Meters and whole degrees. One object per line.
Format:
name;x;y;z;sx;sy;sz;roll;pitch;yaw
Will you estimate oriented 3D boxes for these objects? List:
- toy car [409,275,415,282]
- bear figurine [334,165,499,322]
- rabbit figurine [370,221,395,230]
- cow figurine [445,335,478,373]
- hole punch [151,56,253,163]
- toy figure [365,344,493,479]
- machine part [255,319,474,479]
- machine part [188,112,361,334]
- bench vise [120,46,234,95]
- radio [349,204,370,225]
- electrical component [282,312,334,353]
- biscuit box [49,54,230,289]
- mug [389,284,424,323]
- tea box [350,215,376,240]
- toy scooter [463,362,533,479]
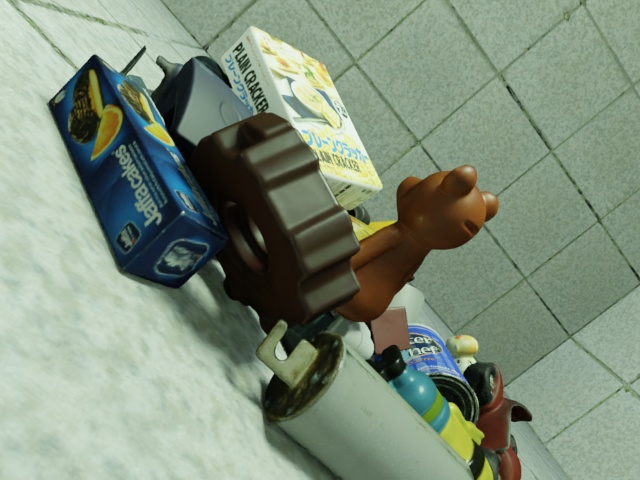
toy car;0.052;0.028;0.851;0.202;0.053;0.089;24;2;4
bear figurine;0.073;-0.012;0.555;0.120;0.196;0.132;22;23;-53
rabbit figurine;0.103;0.047;1.103;0.162;0.122;0.173;-14;104;-60
cow figurine;0.195;0.218;0.779;0.098;0.068;0.167;-90;-179;-50
hole punch;-0.116;-0.115;0.557;0.092;0.116;0.142;6;-24;44
toy figure;0.106;0.199;0.553;0.180;0.082;0.089;56;24;-10
machine part;0.040;0.151;0.406;0.243;0.079;0.079;47;8;-21
machine part;-0.044;-0.009;0.427;0.180;0.056;0.179;38;-38;38
bench vise;-0.153;-0.155;0.689;0.240;0.129;0.224;5;51;-50
radio;-0.018;-0.081;1.014;0.230;0.131;0.073;52;6;14
electrical component;-0.026;0.071;0.536;0.074;0.048;0.119;42;9;-43
biscuit box;-0.144;-0.057;0.417;0.203;0.063;0.059;54;10;30
mug;0.088;0.117;0.784;0.110;0.107;0.080;12;-24;14
tea box;-0.001;-0.002;0.701;0.170;0.068;0.098;32;27;-2
toy scooter;0.231;0.256;0.700;0.135;0.075;0.184;25;65;-44
